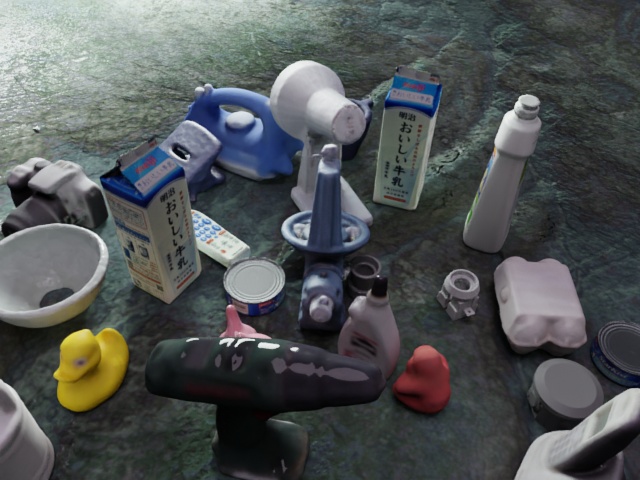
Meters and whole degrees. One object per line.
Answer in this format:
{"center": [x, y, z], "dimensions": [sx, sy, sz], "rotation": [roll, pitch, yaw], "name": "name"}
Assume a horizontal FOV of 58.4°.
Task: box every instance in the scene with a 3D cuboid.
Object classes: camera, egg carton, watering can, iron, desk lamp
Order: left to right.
{"center": [-0.346, 0.184, 0.564], "dimensions": [0.172, 0.194, 0.101], "rotation": [34, 53, 27], "name": "watering can"}
{"center": [-0.420, -0.055, 0.862], "dimensions": [0.143, 0.101, 0.137], "rotation": [20, 48, 16], "name": "camera"}
{"center": [-0.145, -0.208, 1.000], "dimensions": [0.257, 0.141, 0.119], "rotation": [19, 47, 15], "name": "iron"}
{"center": [0.009, -0.149, 0.901], "dimensions": [0.118, 0.214, 0.202], "rotation": [-18, 49, -20], "name": "desk lamp"}
{"center": [0.297, 0.087, 0.786], "dimensions": [0.107, 0.069, 0.150], "rotation": [3, 45, 0], "name": "egg carton"}

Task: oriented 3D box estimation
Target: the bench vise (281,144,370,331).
{"center": [0.018, 0.001, 0.749], "dimensions": [0.121, 0.220, 0.207], "rotation": [-10, 47, -12], "name": "bench vise"}

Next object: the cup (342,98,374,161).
{"center": [0.053, -0.199, 1.037], "dimensions": [0.091, 0.095, 0.118], "rotation": [34, 53, 27], "name": "cup"}

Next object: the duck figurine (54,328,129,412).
{"center": [-0.278, 0.141, 0.687], "dimensions": [0.077, 0.086, 0.105], "rotation": [16, 47, 12], "name": "duck figurine"}

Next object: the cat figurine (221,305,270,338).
{"center": [-0.085, 0.134, 0.683], "dimensions": [0.067, 0.118, 0.127], "rotation": [-18, 49, -19], "name": "cat figurine"}

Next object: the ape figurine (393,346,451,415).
{"center": [0.126, 0.161, 0.687], "dimensions": [0.078, 0.092, 0.076], "rotation": [-14, 48, -17], "name": "ape figurine"}

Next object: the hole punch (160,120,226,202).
{"center": [-0.221, -0.133, 0.957], "dimensions": [0.108, 0.091, 0.101], "rotation": [35, 53, 28], "name": "hole punch"}

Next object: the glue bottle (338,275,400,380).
{"center": [0.063, 0.100, 0.686], "dimensions": [0.078, 0.173, 0.037], "rotation": [22, 48, 18], "name": "glue bottle"}

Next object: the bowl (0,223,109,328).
{"center": [-0.365, 0.059, 0.771], "dimensions": [0.167, 0.075, 0.167], "rotation": [2, 45, -2], "name": "bowl"}

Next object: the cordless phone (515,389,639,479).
{"center": [0.256, 0.230, 0.560], "dimensions": [0.094, 0.185, 0.148], "rotation": [24, 49, 19], "name": "cordless phone"}

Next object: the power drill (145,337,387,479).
{"center": [-0.056, 0.171, 0.584], "dimensions": [0.229, 0.208, 0.075], "rotation": [9, 46, 6], "name": "power drill"}
